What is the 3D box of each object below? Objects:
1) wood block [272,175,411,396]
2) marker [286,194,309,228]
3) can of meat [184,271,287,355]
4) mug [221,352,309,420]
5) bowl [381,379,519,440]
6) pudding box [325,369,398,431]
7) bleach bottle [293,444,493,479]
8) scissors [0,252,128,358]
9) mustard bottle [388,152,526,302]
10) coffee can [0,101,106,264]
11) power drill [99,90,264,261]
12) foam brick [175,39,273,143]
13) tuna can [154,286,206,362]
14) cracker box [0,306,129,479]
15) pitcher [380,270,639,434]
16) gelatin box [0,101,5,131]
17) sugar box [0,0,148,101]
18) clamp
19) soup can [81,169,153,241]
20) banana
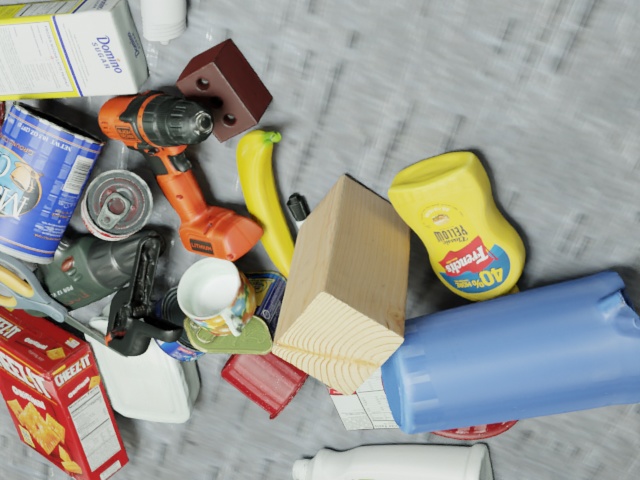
[{"bbox_3d":[0.026,0.039,1.039,0.090,0.206,0.090,32,121,-14],"label":"wood block"},{"bbox_3d":[-0.008,0.001,1.156,0.020,0.020,0.121,-9,123,26],"label":"marker"},{"bbox_3d":[-0.090,0.080,1.206,0.102,0.083,0.057,-1,126,21],"label":"can of meat"},{"bbox_3d":[-0.055,0.140,1.246,0.081,0.093,0.117,37,99,-4],"label":"mug"},{"bbox_3d":[0.152,0.148,1.188,0.162,0.055,0.162,10,129,13],"label":"bowl"},{"bbox_3d":[0.057,0.173,1.255,0.090,0.039,0.113,-8,125,25],"label":"pudding box"},{"bbox_3d":[0.084,0.293,1.324,0.251,0.068,0.102,2,125,22],"label":"bleach bottle"},{"bbox_3d":[-0.325,0.087,1.261,0.096,0.016,0.201,-22,121,39],"label":"scissors"},{"bbox_3d":[0.152,0.005,1.074,0.096,0.058,0.191,-16,120,32],"label":"mustard bottle"},{"bbox_3d":[-0.298,-0.060,1.109,0.103,0.103,0.140,25,95,0],"label":"coffee can"},{"bbox_3d":[-0.132,-0.067,1.086,0.185,0.057,0.187,13,138,52],"label":"power drill"},{"bbox_3d":[-0.094,-0.147,1.050,0.053,0.051,0.078,-23,116,33],"label":"foam brick"},{"bbox_3d":[-0.156,0.097,1.244,0.086,0.086,0.034,41,131,-13],"label":"tuna can"},{"bbox_3d":[-0.344,0.200,1.368,0.164,0.072,0.214,22,137,35],"label":"cracker box"},{"bbox_3d":[0.185,0.121,1.046,0.242,0.145,0.149,-10,103,-6],"label":"pitcher"},{"bbox_3d":[-0.371,-0.126,1.156,0.030,0.073,0.089,21,131,3],"label":"gelatin box"},{"bbox_3d":[-0.269,-0.193,1.085,0.176,0.048,0.093,-1,126,17],"label":"sugar box"},{"bbox_3d":[-0.201,0.070,1.181,0.039,0.120,0.172,3,161,-33],"label":"clamp"},{"bbox_3d":[-0.215,-0.035,1.119,0.068,0.068,0.102,37,169,-10],"label":"soup can"},{"bbox_3d":[-0.056,-0.044,1.113,0.037,0.070,0.198,-23,134,-15],"label":"banana"}]
